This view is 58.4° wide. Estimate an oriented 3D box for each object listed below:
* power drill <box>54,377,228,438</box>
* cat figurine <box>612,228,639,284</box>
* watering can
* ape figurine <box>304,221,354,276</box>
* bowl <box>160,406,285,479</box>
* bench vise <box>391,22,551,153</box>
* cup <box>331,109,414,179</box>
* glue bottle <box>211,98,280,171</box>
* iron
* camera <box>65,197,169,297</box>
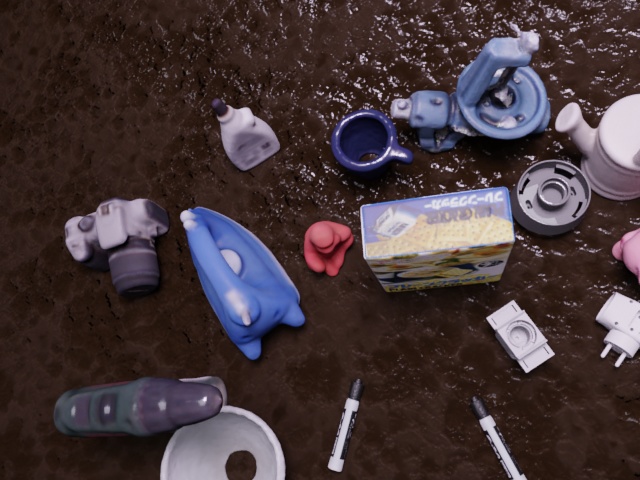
[{"bbox_3d":[-0.198,0.210,0.727,0.229,0.209,0.075,-9,73,10],"label":"power drill"},{"bbox_3d":[0.413,0.003,0.693,0.128,0.118,0.067,-40,70,0],"label":"cat figurine"},{"bbox_3d":[0.380,-0.124,0.694,0.172,0.194,0.101,-7,74,11],"label":"watering can"},{"bbox_3d":[0.007,0.003,0.798,0.078,0.092,0.076,-29,71,4],"label":"ape figurine"},{"bbox_3d":[-0.118,0.304,0.755,0.167,0.075,0.167,-3,75,12],"label":"bowl"},{"bbox_3d":[0.199,-0.179,0.736,0.207,0.220,0.121,-20,72,7],"label":"bench vise"},{"bbox_3d":[0.081,-0.122,0.814,0.117,0.095,0.092,22,81,17],"label":"cup"},{"bbox_3d":[-0.116,-0.159,0.826,0.078,0.173,0.037,-30,71,4],"label":"glue bottle"},{"bbox_3d":[-0.136,0.033,0.796,0.118,0.142,0.258,-37,71,1],"label":"iron"},{"bbox_3d":[-0.303,0.016,0.860,0.143,0.101,0.137,-18,72,7],"label":"camera"}]
